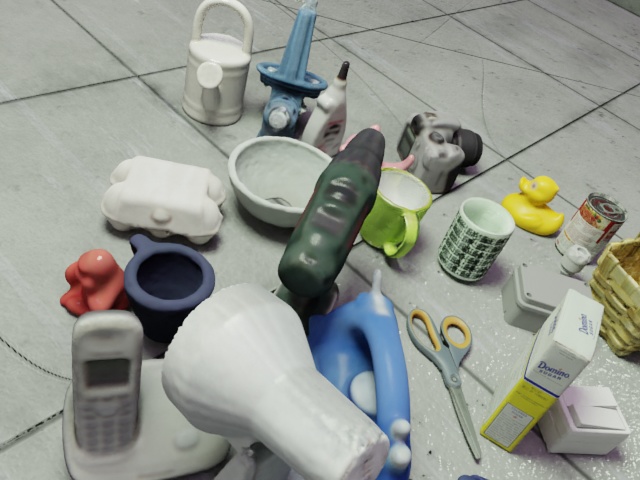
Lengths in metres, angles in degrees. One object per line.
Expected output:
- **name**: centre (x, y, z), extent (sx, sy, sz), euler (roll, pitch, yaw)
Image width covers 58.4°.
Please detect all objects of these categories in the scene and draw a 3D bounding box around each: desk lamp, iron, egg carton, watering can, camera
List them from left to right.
- **egg carton**: centre (-0.199, -0.050, 0.740), extent (0.150, 0.069, 0.107), euler (10, 43, -11)
- **watering can**: centre (-0.158, -0.285, 0.910), extent (0.101, 0.194, 0.172), euler (-3, 46, -23)
- **desk lamp**: centre (-0.034, 0.168, 0.466), extent (0.118, 0.213, 0.202), euler (-25, 58, -38)
- **iron**: centre (0.054, 0.159, 0.563), extent (0.119, 0.141, 0.258), euler (6, 44, -15)
- **camera**: centre (0.221, -0.161, 0.996), extent (0.137, 0.101, 0.143), euler (2, 45, -19)

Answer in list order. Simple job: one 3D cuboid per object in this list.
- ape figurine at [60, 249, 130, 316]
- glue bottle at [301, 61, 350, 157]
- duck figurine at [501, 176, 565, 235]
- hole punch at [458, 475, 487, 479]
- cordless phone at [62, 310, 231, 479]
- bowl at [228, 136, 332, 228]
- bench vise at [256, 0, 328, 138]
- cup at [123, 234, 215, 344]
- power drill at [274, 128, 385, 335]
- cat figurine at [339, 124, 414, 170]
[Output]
- **ape figurine**: centre (-0.237, 0.044, 0.609), extent (0.076, 0.092, 0.077), euler (-3, 46, -23)
- **glue bottle**: centre (0.017, -0.205, 0.909), extent (0.078, 0.173, 0.037), euler (-27, 59, -39)
- **duck figurine**: centre (0.368, -0.065, 0.963), extent (0.104, 0.086, 0.078), euler (34, 44, 15)
- **hole punch**: centre (0.169, 0.271, 0.528), extent (0.108, 0.091, 0.101), euler (22, 42, 3)
- **cordless phone**: centre (-0.141, 0.128, 0.488), extent (0.148, 0.185, 0.094), euler (-3, 46, -23)
- **bowl**: centre (-0.052, -0.071, 0.815), extent (0.167, 0.075, 0.167), euler (11, 42, -10)
- **bench vise**: centre (-0.034, -0.257, 0.909), extent (0.122, 0.220, 0.207), euler (2, 45, -18)
- **cup**: centre (-0.172, 0.057, 0.618), extent (0.092, 0.095, 0.117), euler (-26, 59, -39)
- **power drill**: centre (0.006, 0.002, 0.660), extent (0.075, 0.208, 0.230), euler (22, 42, 3)
- **cat figurine**: centre (0.084, -0.120, 0.887), extent (0.128, 0.118, 0.067), euler (9, 43, -12)
